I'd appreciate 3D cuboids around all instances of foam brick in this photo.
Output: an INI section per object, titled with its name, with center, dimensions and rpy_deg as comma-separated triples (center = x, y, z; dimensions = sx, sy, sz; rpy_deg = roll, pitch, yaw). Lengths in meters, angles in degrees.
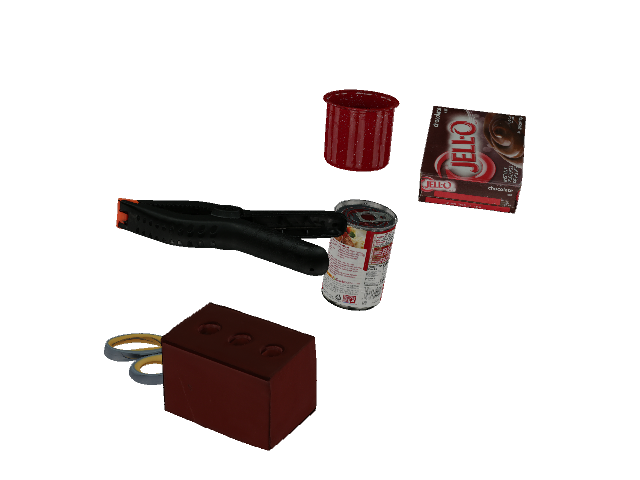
[foam brick]
center = -0.048, 0.079, 0.626
dimensions = 0.078, 0.051, 0.052
rpy_deg = 16, 29, 26

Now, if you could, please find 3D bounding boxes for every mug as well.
[mug]
center = 0.053, -0.138, 1.319
dimensions = 0.093, 0.081, 0.117
rpy_deg = 16, 25, 27

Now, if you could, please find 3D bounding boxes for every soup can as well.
[soup can]
center = 0.041, 0.016, 1.149
dimensions = 0.068, 0.102, 0.068
rpy_deg = 7, 27, -4

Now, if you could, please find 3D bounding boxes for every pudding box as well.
[pudding box]
center = 0.141, -0.076, 0.989
dimensions = 0.090, 0.039, 0.113
rpy_deg = 8, 40, 7

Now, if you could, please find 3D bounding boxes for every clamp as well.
[clamp]
center = -0.079, -0.009, 0.941
dimensions = 0.210, 0.036, 0.164
rpy_deg = 6, 13, -1

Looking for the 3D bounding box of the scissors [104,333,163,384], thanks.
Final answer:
[scissors]
center = -0.131, 0.124, 1.159
dimensions = 0.201, 0.016, 0.096
rpy_deg = 1, 27, -20
